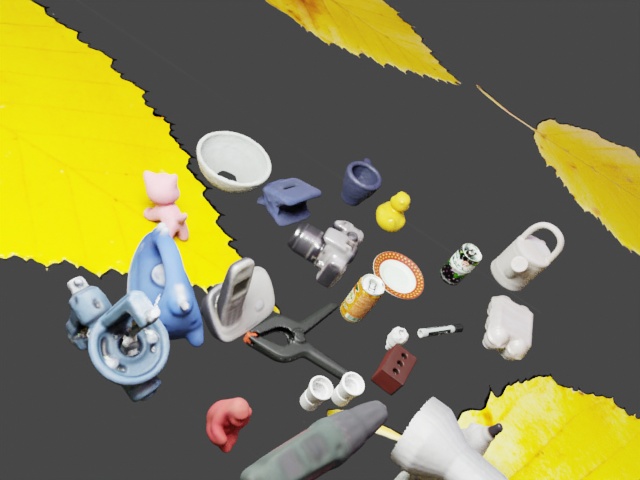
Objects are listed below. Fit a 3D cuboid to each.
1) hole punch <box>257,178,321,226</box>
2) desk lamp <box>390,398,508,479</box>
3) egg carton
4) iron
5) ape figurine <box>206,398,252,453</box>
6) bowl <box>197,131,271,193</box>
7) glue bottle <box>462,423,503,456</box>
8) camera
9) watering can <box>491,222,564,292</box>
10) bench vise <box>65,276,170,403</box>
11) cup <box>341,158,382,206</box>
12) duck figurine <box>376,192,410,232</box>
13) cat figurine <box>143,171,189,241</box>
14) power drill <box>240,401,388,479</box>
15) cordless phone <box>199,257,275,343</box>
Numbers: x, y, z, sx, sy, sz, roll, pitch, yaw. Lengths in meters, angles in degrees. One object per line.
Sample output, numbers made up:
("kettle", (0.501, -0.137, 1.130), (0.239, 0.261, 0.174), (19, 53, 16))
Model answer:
("hole punch", (-0.069, -0.098, 1.272), (0.109, 0.091, 0.101), (-22, 65, -40))
("desk lamp", (0.190, 0.379, 0.914), (0.203, 0.213, 0.118), (46, 46, 14))
("egg carton", (0.428, 0.200, 1.305), (0.107, 0.069, 0.150), (29, 44, -4))
("iron", (-0.268, 0.057, 0.991), (0.119, 0.141, 0.258), (-3, 54, -31))
("ape figurine", (-0.139, 0.281, 0.904), (0.078, 0.092, 0.076), (-14, 60, -37))
("bowl", (-0.196, -0.159, 1.266), (0.168, 0.074, 0.167), (15, 47, -17))
("glue bottle", (0.266, 0.358, 1.004), (0.037, 0.173, 0.078), (18, 46, -14))
("camera", (0.011, 0.004, 1.221), (0.137, 0.100, 0.143), (31, 44, -1))
("watering can", (0.515, 0.039, 1.404), (0.101, 0.194, 0.173), (32, 44, -1))
("bench vise", (-0.310, 0.128, 0.850), (0.207, 0.219, 0.122), (32, 44, 0))
("cup", (0.093, -0.138, 1.394), (0.092, 0.095, 0.118), (23, 45, -9))
("duck figurine", (0.186, -0.076, 1.398), (0.077, 0.086, 0.105), (29, 44, -3))
("cat figurine", (-0.294, -0.073, 1.107), (0.067, 0.117, 0.127), (-21, 64, -39))
("power drill", (-0.024, 0.328, 0.844), (0.230, 0.208, 0.075), (-18, 63, -38))
("cordless phone", (-0.129, 0.085, 1.013), (0.094, 0.185, 0.148), (44, 45, 12))
